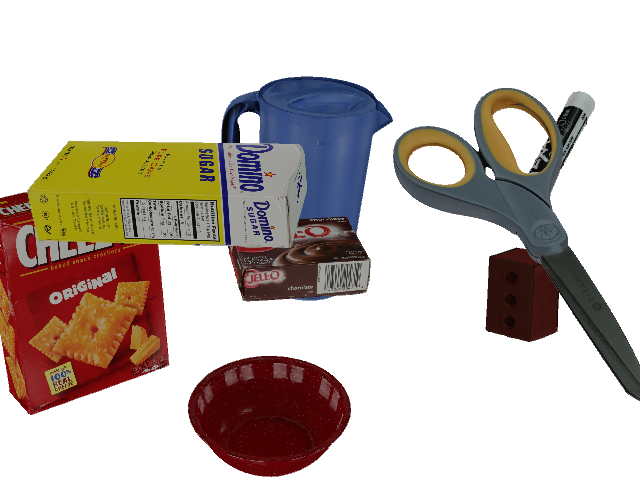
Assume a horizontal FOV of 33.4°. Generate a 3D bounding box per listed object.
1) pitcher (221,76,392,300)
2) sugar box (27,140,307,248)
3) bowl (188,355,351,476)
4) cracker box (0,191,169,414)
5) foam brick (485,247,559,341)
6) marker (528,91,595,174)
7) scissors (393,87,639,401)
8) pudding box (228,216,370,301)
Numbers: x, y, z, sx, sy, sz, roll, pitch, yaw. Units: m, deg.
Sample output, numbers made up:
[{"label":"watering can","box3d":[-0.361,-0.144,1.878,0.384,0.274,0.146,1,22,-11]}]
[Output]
[{"label":"pitcher","box3d":[-0.022,-0.059,1.224,0.144,0.243,0.149,-20,36,-40]},{"label":"sugar box","box3d":[-0.101,-0.035,0.740,0.176,0.048,0.093,-1,28,7]},{"label":"bowl","box3d":[-0.050,0.185,1.069,0.162,0.055,0.162,1,31,-1]},{"label":"cracker box","box3d":[-0.247,0.052,1.097,0.163,0.214,0.072,-16,27,-31]},{"label":"foam brick","box3d":[0.195,0.051,1.026,0.053,0.078,0.051,12,19,41]},{"label":"marker","box3d":[0.154,-0.053,0.718,0.020,0.121,0.020,25,-29,15]},{"label":"scissors","box3d":[0.087,-0.003,0.510,0.096,0.201,0.016,-7,-43,6]},{"label":"pudding box","box3d":[-0.021,0.014,0.940,0.113,0.039,0.090,-2,27,-13]}]
